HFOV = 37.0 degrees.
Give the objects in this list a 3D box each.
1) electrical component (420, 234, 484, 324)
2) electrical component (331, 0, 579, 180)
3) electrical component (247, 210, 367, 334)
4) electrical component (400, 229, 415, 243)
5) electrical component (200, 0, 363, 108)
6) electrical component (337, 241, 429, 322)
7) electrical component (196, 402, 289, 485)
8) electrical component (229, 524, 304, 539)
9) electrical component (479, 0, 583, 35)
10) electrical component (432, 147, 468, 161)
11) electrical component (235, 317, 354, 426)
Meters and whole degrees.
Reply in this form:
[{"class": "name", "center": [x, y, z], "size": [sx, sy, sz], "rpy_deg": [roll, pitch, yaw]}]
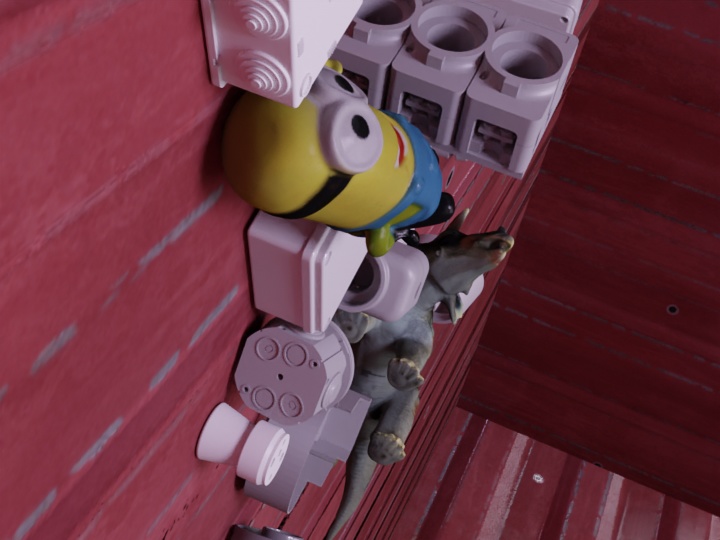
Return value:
[{"class": "electrical component", "center": [0.087, 0.017, 1.293], "size": [0.060, 0.108, 0.108], "rpy_deg": [-53, 162, -35]}, {"class": "electrical component", "center": [0.056, -0.134, 0.705], "size": [0.061, 0.150, 0.089], "rpy_deg": [99, 17, -52]}, {"class": "electrical component", "center": [-0.029, -0.029, 0.748], "size": [0.108, 0.056, 0.108], "rpy_deg": [94, 21, -59]}, {"class": "electrical component", "center": [0.019, -0.020, 1.038], "size": [0.043, 0.043, 0.081], "rpy_deg": [94, 21, -59]}, {"class": "electrical component", "center": [-0.034, -0.140, 0.523], "size": [0.099, 0.048, 0.099], "rpy_deg": [93, 21, -60]}, {"class": "electrical component", "center": [0.000, 0.000, 0.844], "size": [0.059, 0.095, 0.053], "rpy_deg": [-32, 143, -72]}, {"class": "electrical component", "center": [-0.085, 0.128, 0.787], "size": [0.045, 0.055, 0.045], "rpy_deg": [22, 90, -79]}, {"class": "electrical component", "center": [-0.082, 0.273, 0.996], "size": [0.099, 0.099, 0.064], "rpy_deg": [64, 42, -76]}, {"class": "electrical component", "center": [0.162, -0.263, 1.074], "size": [0.078, 0.113, 0.057], "rpy_deg": [91, 20, -62]}, {"class": "electrical component", "center": [0.094, -0.147, 1.120], "size": [0.078, 0.057, 0.058], "rpy_deg": [-54, 162, -53]}, {"class": "electrical component", "center": [-0.049, 0.072, 0.795], "size": [0.051, 0.080, 0.080], "rpy_deg": [-27, 138, -67]}]
